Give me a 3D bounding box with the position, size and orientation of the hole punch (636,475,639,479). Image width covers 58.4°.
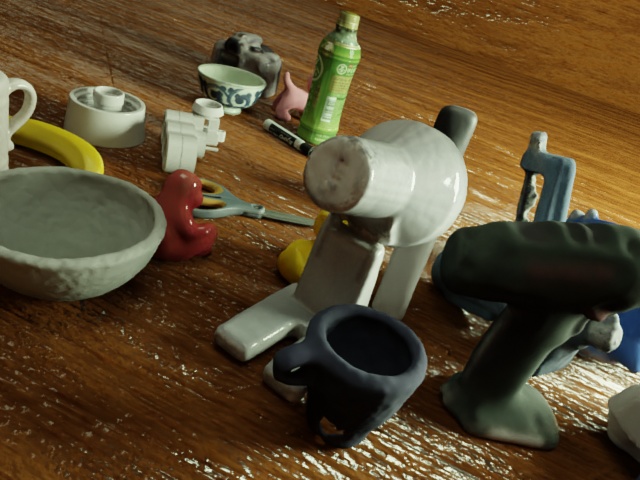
[{"bbox_3d":[0.263,0.212,0.396,0.101,0.091,0.108,-13,41,-43],"label":"hole punch"}]

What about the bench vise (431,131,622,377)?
[{"bbox_3d":[0.230,0.014,0.591,0.206,0.220,0.122,33,32,27],"label":"bench vise"}]

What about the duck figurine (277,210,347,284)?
[{"bbox_3d":[0.006,0.002,0.624,0.105,0.086,0.077,-13,41,-43],"label":"duck figurine"}]

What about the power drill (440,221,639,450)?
[{"bbox_3d":[0.198,0.074,0.479,0.230,0.208,0.075,13,29,-8],"label":"power drill"}]

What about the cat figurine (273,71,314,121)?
[{"bbox_3d":[-0.016,-0.282,1.078,0.128,0.118,0.067,5,31,-22],"label":"cat figurine"}]

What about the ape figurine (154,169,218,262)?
[{"bbox_3d":[-0.143,-0.029,0.588,0.076,0.092,0.077,-8,38,-39],"label":"ape figurine"}]

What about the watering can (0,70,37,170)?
[{"bbox_3d":[-0.366,-0.145,0.558,0.101,0.194,0.173,21,29,7],"label":"watering can"}]

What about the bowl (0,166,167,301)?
[{"bbox_3d":[-0.225,0.003,0.504,0.167,0.075,0.167,14,29,-7],"label":"bowl"}]

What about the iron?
[{"bbox_3d":[0.339,0.038,0.693,0.119,0.141,0.257,4,31,-24],"label":"iron"}]

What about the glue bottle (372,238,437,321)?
[{"bbox_3d":[0.101,-0.002,0.595,0.037,0.173,0.078,22,29,8],"label":"glue bottle"}]

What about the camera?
[{"bbox_3d":[-0.133,-0.373,1.189,0.143,0.101,0.137,28,30,17],"label":"camera"}]

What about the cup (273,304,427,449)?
[{"bbox_3d":[0.013,0.111,0.428,0.118,0.095,0.091,-1,33,-30],"label":"cup"}]

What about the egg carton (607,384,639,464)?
[{"bbox_3d":[0.327,0.189,0.496,0.107,0.069,0.150,4,31,-24],"label":"egg carton"}]

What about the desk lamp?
[{"bbox_3d":[0.029,0.001,0.506,0.117,0.213,0.204,30,31,22],"label":"desk lamp"}]

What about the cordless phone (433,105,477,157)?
[{"bbox_3d":[0.122,-0.106,0.777,0.147,0.185,0.094,17,28,-2],"label":"cordless phone"}]
